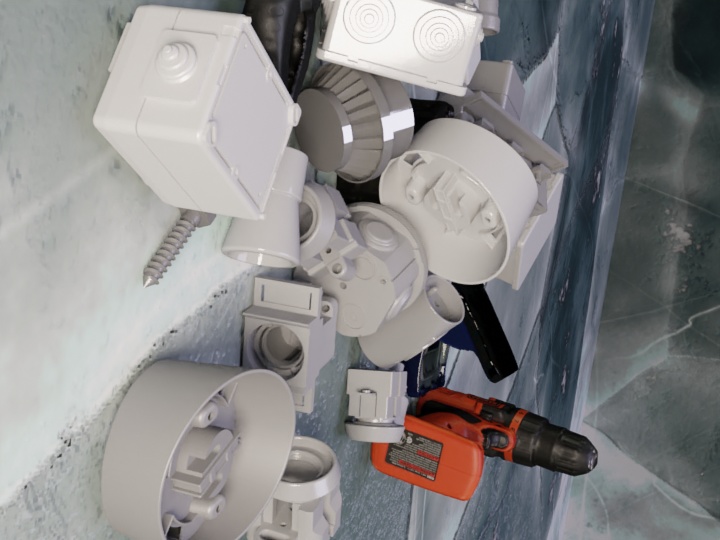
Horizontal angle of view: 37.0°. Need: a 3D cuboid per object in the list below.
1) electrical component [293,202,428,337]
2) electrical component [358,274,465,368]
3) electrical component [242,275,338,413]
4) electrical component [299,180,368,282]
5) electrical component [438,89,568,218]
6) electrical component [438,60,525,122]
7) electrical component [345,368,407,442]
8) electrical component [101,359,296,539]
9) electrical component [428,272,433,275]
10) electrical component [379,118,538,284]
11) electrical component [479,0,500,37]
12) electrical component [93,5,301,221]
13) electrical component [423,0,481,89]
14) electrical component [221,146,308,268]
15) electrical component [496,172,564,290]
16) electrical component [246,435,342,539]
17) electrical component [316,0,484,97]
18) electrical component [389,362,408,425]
[{"bbox_3d":[0.000,0.000,0.707,0.051,0.080,0.080,-43,140,-53],"label":"electrical component"},{"bbox_3d":[0.048,0.035,0.850,0.044,0.077,0.079,55,35,2],"label":"electrical component"},{"bbox_3d":[-0.042,0.042,0.663,0.064,0.042,0.081,-37,135,-66],"label":"electrical component"},{"bbox_3d":[-0.030,-0.026,0.642,0.066,0.048,0.055,64,16,19],"label":"electrical component"},{"bbox_3d":[0.104,-0.089,0.882,0.121,0.079,0.063,30,52,-39],"label":"electrical component"},{"bbox_3d":[0.113,-0.151,0.989,0.096,0.062,0.061,28,73,-71],"label":"electrical component"},{"bbox_3d":[0.013,0.107,0.857,0.066,0.048,0.055,14,78,-72],"label":"electrical component"},{"bbox_3d":[-0.081,0.093,0.536,0.099,0.064,0.099,10,90,-72],"label":"electrical component"},{"bbox_3d":[0.057,-0.024,0.907,0.055,0.050,0.089,80,26,-47],"label":"electrical component"},{"bbox_3d":[0.063,-0.046,0.692,0.064,0.099,0.099,-54,152,-24],"label":"electrical component"},{"bbox_3d":[0.106,-0.236,0.963,0.040,0.040,0.046,0,94,-71],"label":"electrical component"},{"bbox_3d":[-0.075,-0.071,0.473,0.096,0.061,0.061,59,45,-64],"label":"electrical component"},{"bbox_3d":[0.062,-0.174,0.848,0.065,0.047,0.076,81,26,-45],"label":"electrical component"},{"bbox_3d":[-0.050,-0.037,0.598,0.044,0.044,0.065,38,60,-70],"label":"electrical component"},{"bbox_3d":[0.147,-0.044,1.008,0.099,0.048,0.099,-57,161,-23],"label":"electrical component"},{"bbox_3d":[-0.042,0.144,0.694,0.078,0.058,0.057,-49,147,-57],"label":"electrical component"},{"bbox_3d":[0.024,-0.145,0.638,0.099,0.100,0.048,-88,-167,-69],"label":"electrical component"},{"bbox_3d":[0.025,0.107,0.908,0.035,0.035,0.061,65,37,-60],"label":"electrical component"}]
